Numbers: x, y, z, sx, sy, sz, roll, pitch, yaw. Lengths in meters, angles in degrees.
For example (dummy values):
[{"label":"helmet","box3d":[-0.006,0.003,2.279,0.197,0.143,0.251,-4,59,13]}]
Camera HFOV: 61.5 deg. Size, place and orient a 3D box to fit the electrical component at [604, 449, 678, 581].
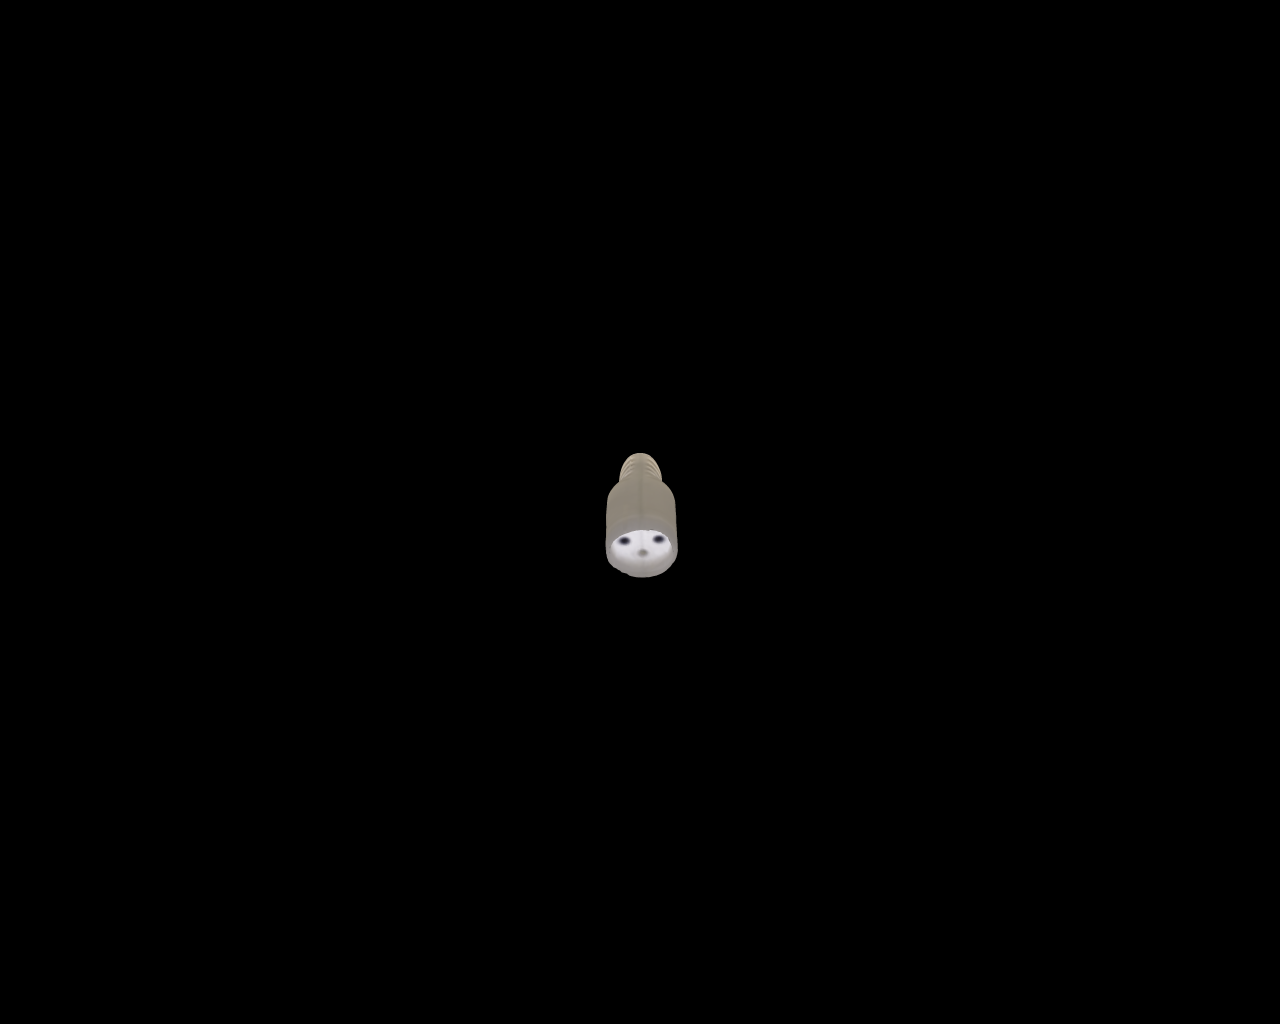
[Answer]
[{"label":"electrical component","box3d":[0.001,-0.003,0.650,0.043,0.043,0.081,0,44,0]}]
